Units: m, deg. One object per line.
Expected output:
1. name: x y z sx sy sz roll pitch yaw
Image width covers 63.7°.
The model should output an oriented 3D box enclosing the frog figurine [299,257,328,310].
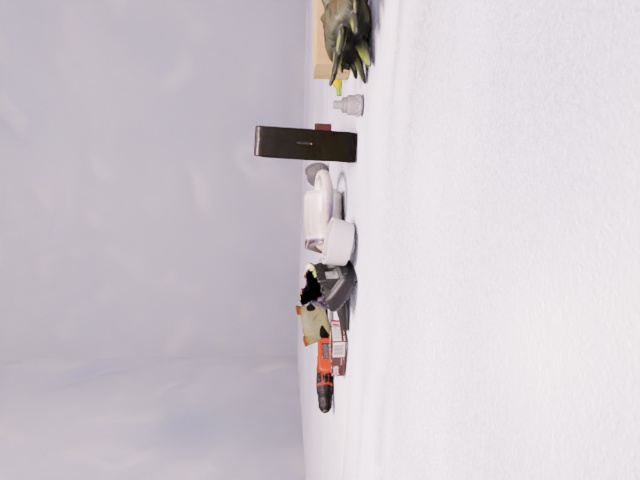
1. frog figurine: 0.027 0.105 1.354 0.161 0.122 0.136 -19 -76 -57

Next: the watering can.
1. watering can: 0.004 -0.072 1.430 0.346 0.104 0.225 145 125 -83
